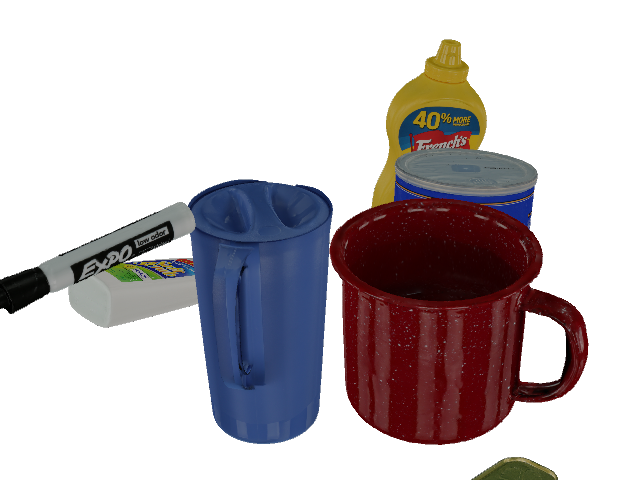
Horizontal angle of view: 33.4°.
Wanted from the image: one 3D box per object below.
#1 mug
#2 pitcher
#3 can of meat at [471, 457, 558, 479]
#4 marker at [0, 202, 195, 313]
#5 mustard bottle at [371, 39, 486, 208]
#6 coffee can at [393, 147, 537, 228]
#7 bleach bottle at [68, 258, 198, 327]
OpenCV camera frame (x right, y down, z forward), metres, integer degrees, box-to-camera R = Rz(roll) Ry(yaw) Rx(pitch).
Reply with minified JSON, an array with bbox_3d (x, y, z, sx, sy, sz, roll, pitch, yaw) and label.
[{"bbox_3d":[0.062,0.040,0.482,0.117,0.081,0.093,12,33,22],"label":"mug"},{"bbox_3d":[-0.058,0.076,1.014,0.149,0.243,0.145,-16,32,-28],"label":"pitcher"},{"bbox_3d":[0.151,0.243,0.888,0.101,0.084,0.058,-22,27,-37],"label":"can of meat"},{"bbox_3d":[-0.122,0.009,0.579,0.120,0.020,0.020,-26,15,-33],"label":"marker"},{"bbox_3d":[0.110,-0.100,1.032,0.096,0.192,0.058,3,28,-9],"label":"mustard bottle"},{"bbox_3d":[0.102,0.012,0.793,0.103,0.140,0.103,2,20,-1],"label":"coffee can"},{"bbox_3d":[-0.211,0.058,1.465,0.250,0.068,0.103,-10,27,-44],"label":"bleach bottle"}]
